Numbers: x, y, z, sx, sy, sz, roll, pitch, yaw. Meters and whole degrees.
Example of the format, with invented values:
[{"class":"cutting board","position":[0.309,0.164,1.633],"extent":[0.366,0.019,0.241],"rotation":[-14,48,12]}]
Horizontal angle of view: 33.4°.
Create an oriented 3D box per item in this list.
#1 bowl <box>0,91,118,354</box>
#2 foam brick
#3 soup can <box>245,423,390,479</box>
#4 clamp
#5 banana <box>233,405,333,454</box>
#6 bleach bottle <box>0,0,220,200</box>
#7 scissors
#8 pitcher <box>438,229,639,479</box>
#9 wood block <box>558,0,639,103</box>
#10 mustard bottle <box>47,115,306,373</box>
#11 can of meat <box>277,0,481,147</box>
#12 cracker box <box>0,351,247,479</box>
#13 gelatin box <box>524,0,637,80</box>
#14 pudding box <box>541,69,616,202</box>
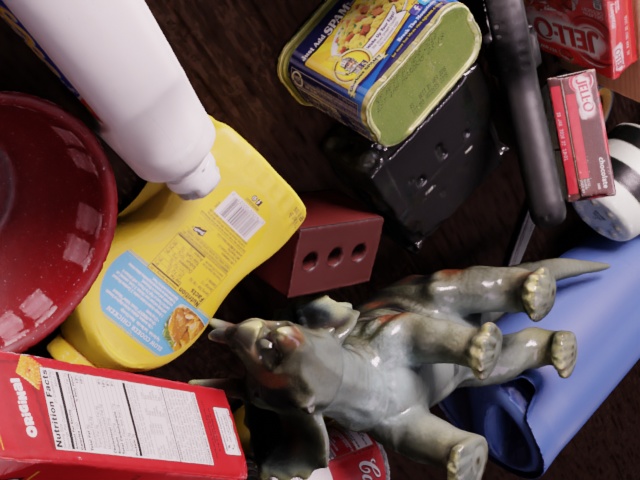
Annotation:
[{"class":"bowl","position":[-0.187,-0.010,0.549],"extent":[0.161,0.055,0.162],"rotation":[-24,132,-30]},{"class":"foam brick","position":[-0.005,0.001,0.736],"extent":[0.078,0.051,0.053],"rotation":[-10,123,-39]},{"class":"soup can","position":[-0.008,0.179,0.795],"extent":[0.102,0.069,0.068],"rotation":[-12,125,-36]},{"class":"clamp","position":[0.135,-0.121,0.736],"extent":[0.036,0.164,0.210],"rotation":[-13,128,9]},{"class":"banana","position":[-0.011,0.137,0.842],"extent":[0.197,0.037,0.070],"rotation":[-13,144,-36]},{"class":"bleach bottle","position":[-0.113,-0.103,0.513],"extent":[0.068,0.103,0.250],"rotation":[-42,135,-9]},{"class":"scissors","position":[0.208,-0.056,0.929],"extent":[0.096,0.016,0.202],"rotation":[-20,130,-34]},{"class":"pitcher","position":[0.220,0.092,0.973],"extent":[0.242,0.149,0.145],"rotation":[-39,123,-21]},{"class":"wood block","position":[0.224,-0.215,0.774],"extent":[0.090,0.091,0.206],"rotation":[-39,138,-17]},{"class":"mustard bottle","position":[-0.101,0.022,0.651],"extent":[0.191,0.058,0.096],"rotation":[-49,130,-6]},{"class":"can of meat","position":[0.038,-0.117,0.669],"extent":[0.102,0.084,0.057],"rotation":[-50,140,-6]},{"class":"cracker box","position":[-0.171,0.141,0.611],"extent":[0.164,0.072,0.213],"rotation":[-37,147,25]},{"class":"gelatin box","position":[0.184,-0.164,0.772],"extent":[0.030,0.089,0.073],"rotation":[-40,138,-17]},{"class":"pudding box","position":[0.190,-0.077,0.791],"extent":[0.113,0.039,0.090],"rotation":[-34,115,-81]}]
